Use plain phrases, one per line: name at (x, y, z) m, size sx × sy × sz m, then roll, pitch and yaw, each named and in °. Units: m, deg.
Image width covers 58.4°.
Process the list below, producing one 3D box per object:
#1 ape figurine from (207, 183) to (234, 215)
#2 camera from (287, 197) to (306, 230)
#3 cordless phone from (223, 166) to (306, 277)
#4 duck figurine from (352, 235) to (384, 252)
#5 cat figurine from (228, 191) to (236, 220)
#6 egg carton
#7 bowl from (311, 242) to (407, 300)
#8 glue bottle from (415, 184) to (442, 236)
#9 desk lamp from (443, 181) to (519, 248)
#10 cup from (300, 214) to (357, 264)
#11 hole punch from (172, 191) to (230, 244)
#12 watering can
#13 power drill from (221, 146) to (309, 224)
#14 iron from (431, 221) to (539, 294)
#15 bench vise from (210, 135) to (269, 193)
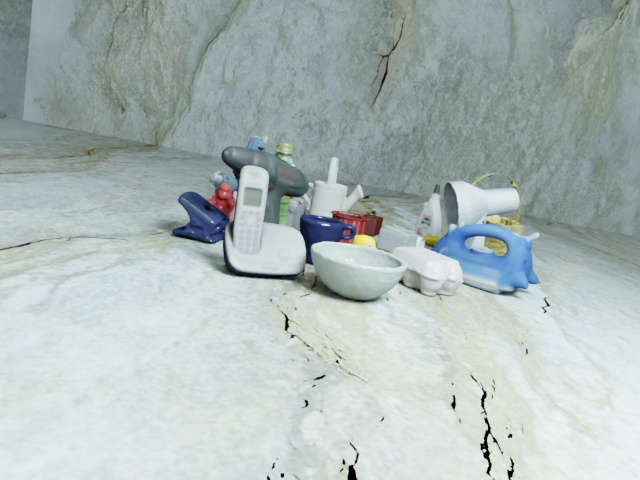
ape figurine at (-0.246, -0.098, 1.442) m, size 0.078 × 0.092 × 0.076 m, roll 9°, pitch 11°, yaw -6°
camera at (-0.095, -0.090, 1.524) m, size 0.142 × 0.101 × 0.137 m, roll 15°, pitch 12°, yaw 21°
cordless phone at (-0.089, -0.030, 0.997) m, size 0.148 × 0.185 × 0.094 m, roll 5°, pitch 12°, yaw -27°
duck figurine at (0.074, 0.032, 1.101) m, size 0.104 × 0.086 × 0.078 m, roll 15°, pitch 12°, yaw 20°
cat figurine at (-0.156, -0.086, 1.398) m, size 0.128 × 0.118 × 0.067 m, roll 7°, pitch 11°, yaw -17°
egg carton at (0.204, 0.059, 1.130) m, size 0.107 × 0.069 × 0.149 m, roll 2°, pitch 14°, yaw -38°
bowl at (0.061, 0.059, 0.980) m, size 0.167 × 0.075 × 0.167 m, roll 10°, pitch 11°, yaw -2°
glue bottle at (0.328, -0.080, 1.688) m, size 0.037 × 0.173 × 0.077 m, roll -1°, pitch 16°, yaw -46°
desk lamp at (0.387, -0.031, 1.386) m, size 0.203 × 0.213 × 0.118 m, roll 9°, pitch 11°, yaw -8°
cup at (0.011, 0.004, 1.158) m, size 0.118 × 0.095 × 0.091 m, roll 9°, pitch 11°, yaw -8°
hole punch at (-0.242, -0.049, 1.196) m, size 0.101 × 0.091 × 0.109 m, roll 12°, pitch 11°, yaw 5°
watering can at (0.038, -0.144, 1.683) m, size 0.173 × 0.194 × 0.100 m, roll 8°, pitch 11°, yaw -15°
power drill at (-0.116, -0.072, 1.126) m, size 0.075 × 0.208 × 0.230 m, roll 18°, pitch 13°, yaw 34°
iron at (0.350, 0.025, 1.258) m, size 0.257 × 0.141 × 0.119 m, roll 18°, pitch 13°, yaw 32°
bench vise at (-0.205, -0.188, 1.603) m, size 0.121 × 0.220 × 0.208 m, roll 15°, pitch 12°, yaw 21°
